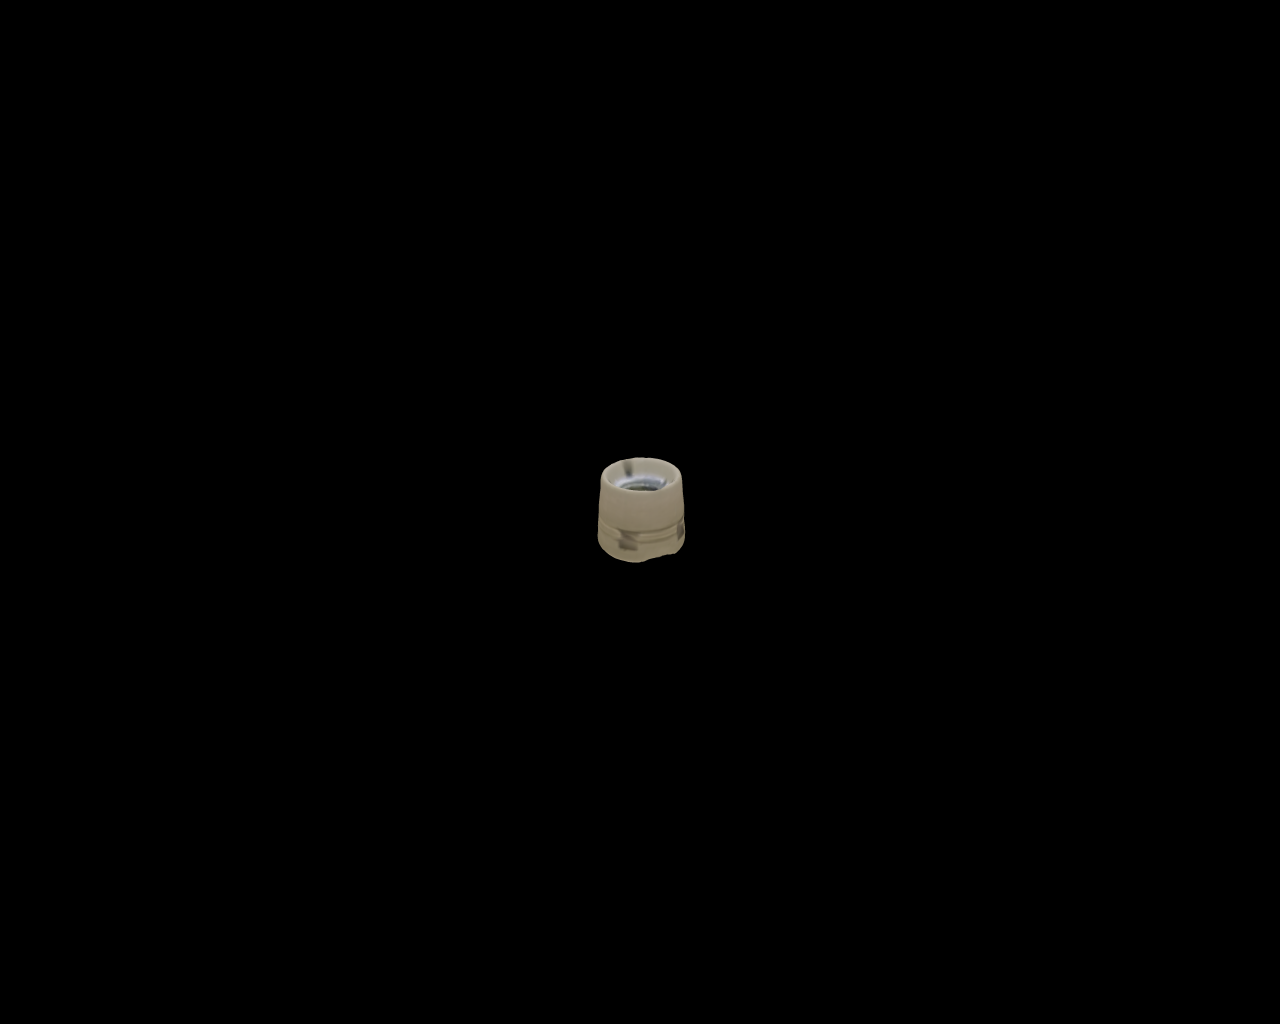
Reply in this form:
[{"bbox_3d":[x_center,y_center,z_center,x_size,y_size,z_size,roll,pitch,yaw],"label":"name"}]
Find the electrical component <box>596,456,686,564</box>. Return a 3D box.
[{"bbox_3d":[0.001,-0.003,0.650,0.055,0.047,0.055,0,28,0],"label":"electrical component"}]
